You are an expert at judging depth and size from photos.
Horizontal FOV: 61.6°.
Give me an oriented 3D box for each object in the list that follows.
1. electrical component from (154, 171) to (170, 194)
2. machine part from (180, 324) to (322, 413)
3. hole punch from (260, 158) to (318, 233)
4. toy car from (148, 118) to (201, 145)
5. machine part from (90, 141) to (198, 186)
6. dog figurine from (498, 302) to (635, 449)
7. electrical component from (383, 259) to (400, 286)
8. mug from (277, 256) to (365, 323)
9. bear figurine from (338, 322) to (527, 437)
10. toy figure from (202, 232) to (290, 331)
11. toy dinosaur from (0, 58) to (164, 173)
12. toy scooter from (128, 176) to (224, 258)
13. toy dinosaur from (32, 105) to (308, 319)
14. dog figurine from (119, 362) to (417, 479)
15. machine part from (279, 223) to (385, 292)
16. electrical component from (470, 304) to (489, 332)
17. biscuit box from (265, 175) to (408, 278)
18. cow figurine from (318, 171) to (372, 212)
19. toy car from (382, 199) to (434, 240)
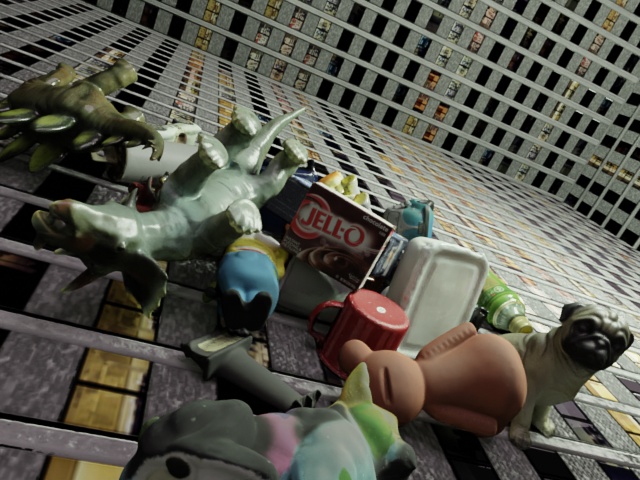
[{"bbox_3d":[-0.209,-0.066,0.837,0.102,0.045,0.078,36,24,27],"label":"electrical component"},{"bbox_3d":[-0.067,0.131,0.528,0.139,0.039,0.084,29,12,16],"label":"machine part"},{"bbox_3d":[-0.070,-0.070,0.896,0.116,0.142,0.092,14,16,13],"label":"hole punch"},{"bbox_3d":[-0.281,-0.179,0.995,0.056,0.073,0.202,25,20,3],"label":"toy car"},{"bbox_3d":[-0.258,-0.125,0.885,0.243,0.079,0.079,2,30,-48],"label":"machine part"},{"bbox_3d":[0.268,0.135,0.676,0.173,0.190,0.121,35,22,29],"label":"dog figurine"},{"bbox_3d":[0.119,0.031,0.956,0.134,0.058,0.115,1,29,-48],"label":"electrical component"},{"bbox_3d":[0.005,0.059,0.713,0.107,0.080,0.109,28,44,-5],"label":"mug"},{"bbox_3d":[0.115,0.162,0.583,0.196,0.131,0.120,-9,65,-7],"label":"bear figurine"},{"bbox_3d":[-0.088,0.046,0.628,0.082,0.089,0.180,33,17,-17],"label":"toy figure"},{"bbox_3d":[-0.343,-0.169,0.748,0.472,0.104,0.198,11,41,33],"label":"toy dinosaur"},{"bbox_3d":[-0.199,-0.037,0.739,0.184,0.075,0.135,4,30,-36],"label":"toy scooter"},{"bbox_3d":[-0.130,-0.047,0.625,0.131,0.192,0.405,54,28,-7],"label":"toy dinosaur"},{"bbox_3d":[-0.020,0.161,0.414,0.192,0.108,0.219,25,16,9],"label":"dog figurine"},{"bbox_3d":[0.015,0.032,0.837,0.179,0.056,0.179,21,21,-9],"label":"machine part"},{"bbox_3d":[0.212,0.117,0.859,0.075,0.047,0.119,37,24,30],"label":"electrical component"},{"bbox_3d":[0.018,-0.024,0.734,0.203,0.062,0.059,34,11,30],"label":"biscuit box"},{"bbox_3d":[0.047,-0.051,0.879,0.098,0.068,0.167,61,3,-29],"label":"cow figurine"},{"bbox_3d":[0.184,-0.040,1.150,0.103,0.109,0.162,6,12,0],"label":"toy car"}]
